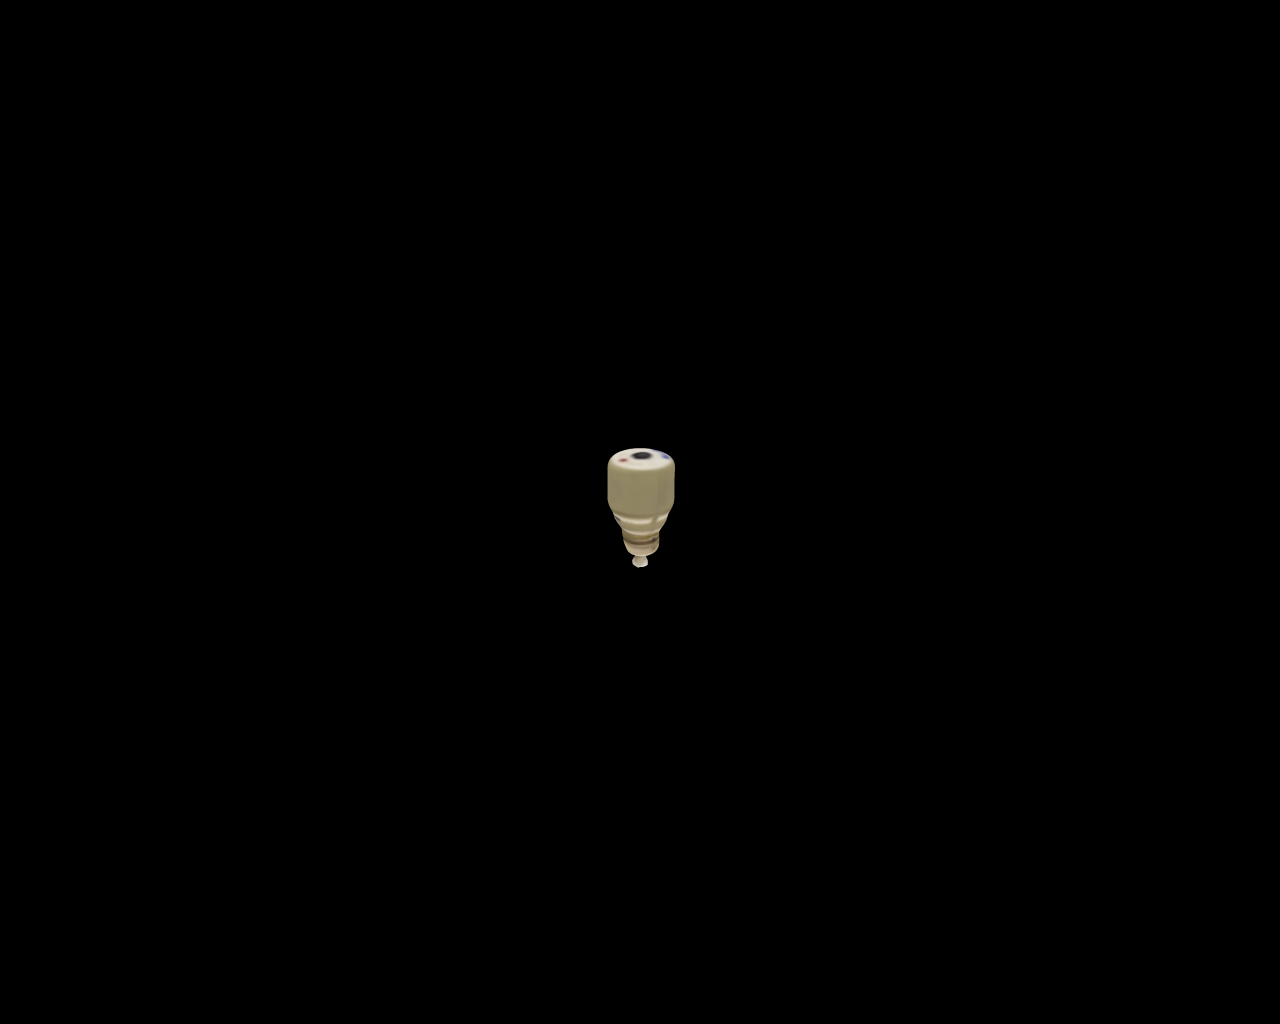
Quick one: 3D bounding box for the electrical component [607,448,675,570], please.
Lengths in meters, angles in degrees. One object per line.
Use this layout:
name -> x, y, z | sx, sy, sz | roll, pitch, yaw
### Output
electrical component -> 0.001, -0.003, 0.650 | 0.040, 0.078, 0.040 | 0, 24, 0
